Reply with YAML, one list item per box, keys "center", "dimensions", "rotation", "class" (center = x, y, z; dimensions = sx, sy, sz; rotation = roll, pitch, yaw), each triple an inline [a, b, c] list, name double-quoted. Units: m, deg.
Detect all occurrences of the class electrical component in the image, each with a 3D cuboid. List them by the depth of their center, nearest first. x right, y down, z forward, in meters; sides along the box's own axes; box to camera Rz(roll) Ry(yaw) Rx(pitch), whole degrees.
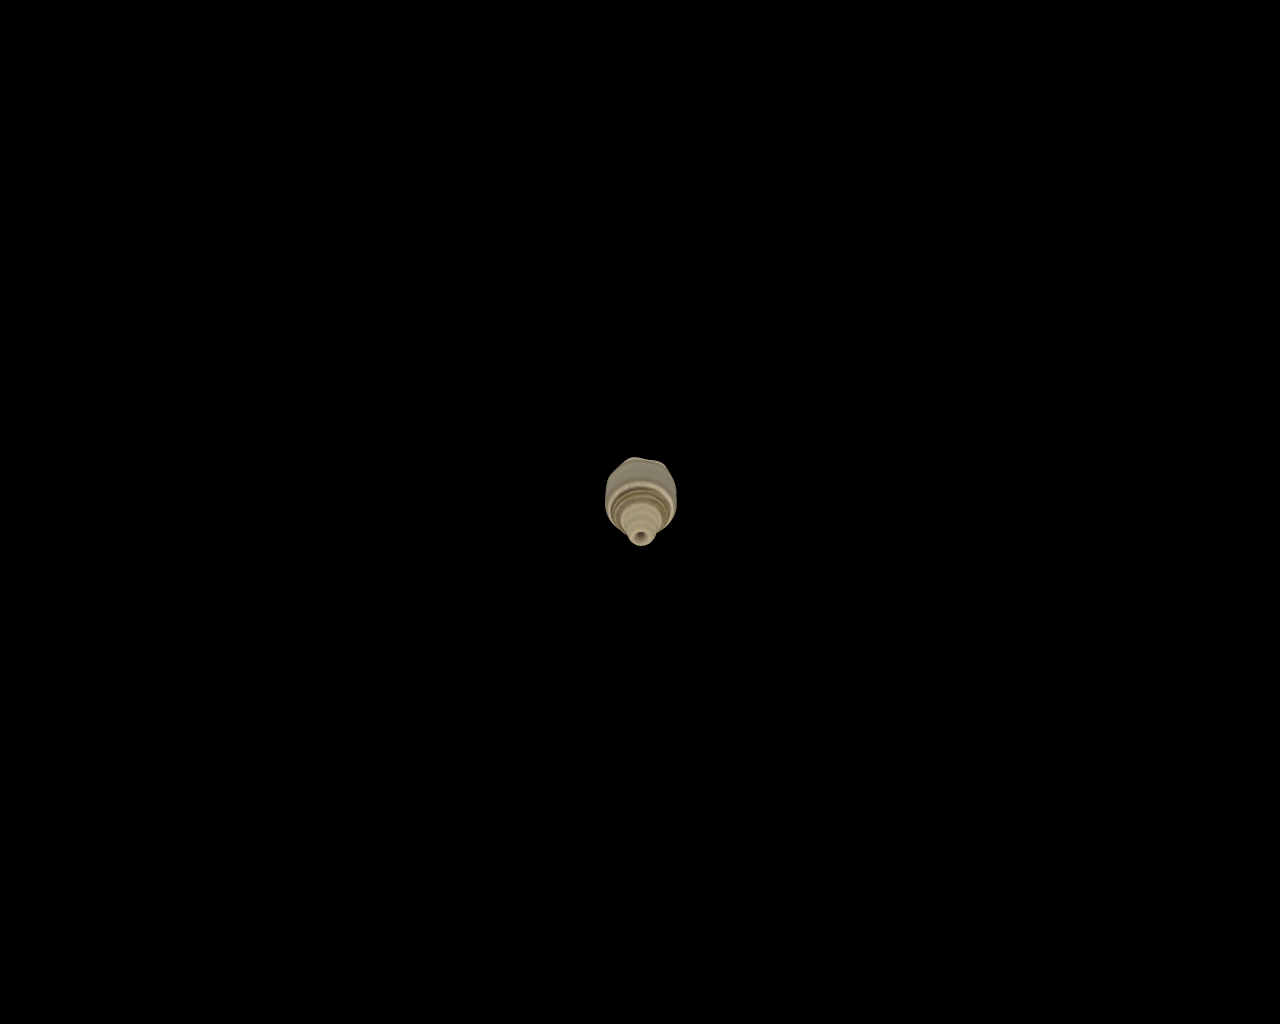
- center: [0.001, -0.003, 0.650]
  dimensions: [0.043, 0.043, 0.062]
  rotation: [0, 36, 0]
  class: "electrical component"
